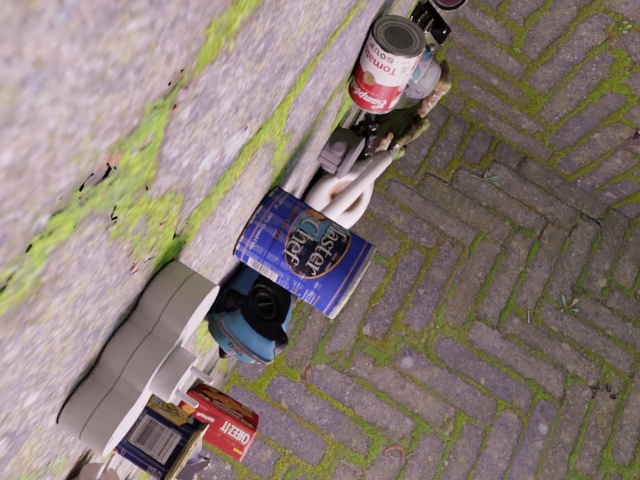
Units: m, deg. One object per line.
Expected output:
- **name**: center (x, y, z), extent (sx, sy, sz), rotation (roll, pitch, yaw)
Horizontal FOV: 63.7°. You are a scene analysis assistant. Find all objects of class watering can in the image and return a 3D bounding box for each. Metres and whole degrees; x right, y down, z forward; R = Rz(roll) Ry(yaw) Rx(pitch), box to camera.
- **watering can**: center (0.003, -0.049, 0.971), extent (0.345, 0.104, 0.227), rotation (-43, -175, 15)

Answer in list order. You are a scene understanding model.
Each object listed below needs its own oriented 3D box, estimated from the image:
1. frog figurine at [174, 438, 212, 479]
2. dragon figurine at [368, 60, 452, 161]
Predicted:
- **frog figurine**: center (-0.312, 0.451, 1.166), extent (0.163, 0.123, 0.134), rotation (-111, -147, -47)
- **dragon figurine**: center (0.141, -0.208, 1.107), extent (0.408, 0.122, 0.244), rotation (-51, -176, 6)
